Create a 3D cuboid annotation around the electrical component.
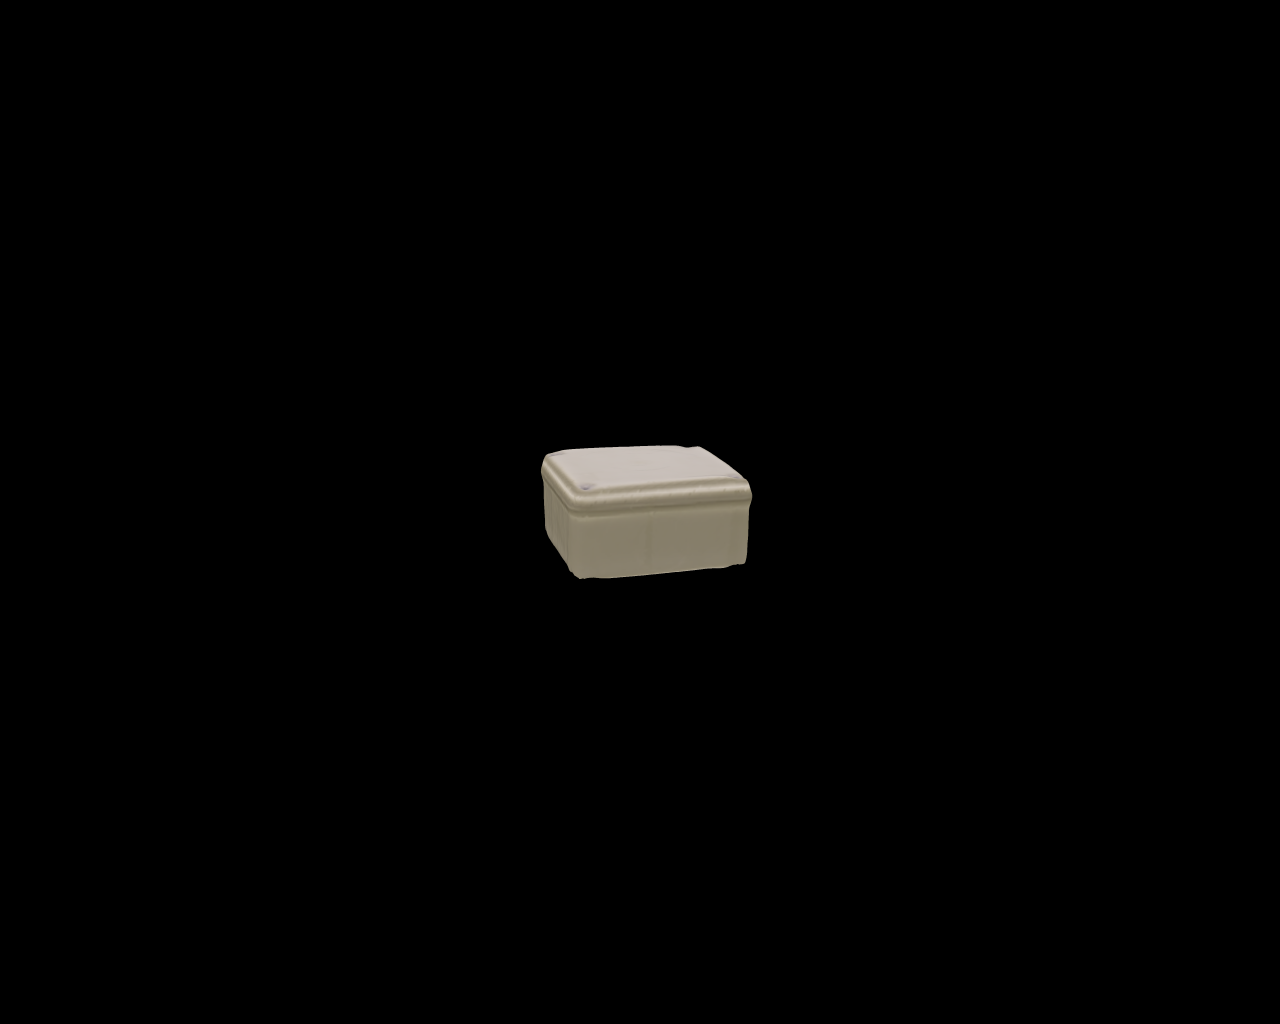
[{"bbox_3d":[0.001,-0.003,0.650,0.109,0.056,0.109,-4,16,-14],"label":"electrical component"}]
